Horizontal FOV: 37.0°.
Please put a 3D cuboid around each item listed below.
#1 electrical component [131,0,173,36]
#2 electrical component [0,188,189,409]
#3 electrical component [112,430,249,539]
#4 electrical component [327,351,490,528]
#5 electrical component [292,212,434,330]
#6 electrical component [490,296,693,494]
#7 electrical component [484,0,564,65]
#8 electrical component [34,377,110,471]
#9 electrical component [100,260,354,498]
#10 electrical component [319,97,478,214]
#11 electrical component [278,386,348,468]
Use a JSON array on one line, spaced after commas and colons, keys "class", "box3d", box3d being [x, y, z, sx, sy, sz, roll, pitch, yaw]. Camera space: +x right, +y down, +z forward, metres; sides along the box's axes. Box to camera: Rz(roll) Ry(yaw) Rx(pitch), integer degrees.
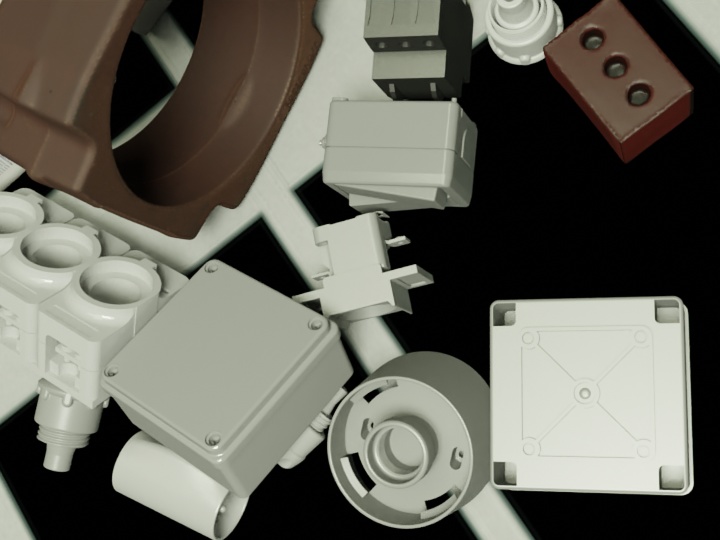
[{"class": "electrical component", "box3d": [-0.180, -0.201, 0.731, 0.108, 0.108, 0.060, 36, 99, 20]}, {"class": "electrical component", "box3d": [-0.197, 0.010, 0.699, 0.150, 0.089, 0.061, 28, 127, 20]}, {"class": "electrical component", "box3d": [-0.107, 0.120, 0.685, 0.077, 0.044, 0.079, 21, 88, 20]}, {"class": "electrical component", "box3d": [0.032, 0.102, 0.645, 0.099, 0.064, 0.099, 2, 95, 21]}, {"class": "electrical component", "box3d": [0.000, 0.000, 0.672, 0.081, 0.042, 0.063, -15, 76, 14]}, {"class": "electrical component", "box3d": [0.130, 0.071, 0.609, 0.109, 0.056, 0.108, -2, 81, 18]}, {"class": "electrical component", "box3d": [0.097, -0.156, 0.654, 0.048, 0.062, 0.048, -3, 80, 18]}, {"class": "electrical component", "box3d": [-0.196, 0.102, 0.718, 0.048, 0.048, 0.062, 14, 92, 20]}, {"class": "electrical component", "box3d": [-0.080, 0.062, 0.649, 0.109, 0.056, 0.108, 26, 63, 33]}, {"class": "electrical component", "box3d": [0.019, -0.069, 0.665, 0.096, 0.062, 0.061, 4, 82, 19]}, {"class": "electrical component", "box3d": [-0.034, 0.093, 0.671, 0.061, 0.035, 0.035, -43, 71, 4]}]
